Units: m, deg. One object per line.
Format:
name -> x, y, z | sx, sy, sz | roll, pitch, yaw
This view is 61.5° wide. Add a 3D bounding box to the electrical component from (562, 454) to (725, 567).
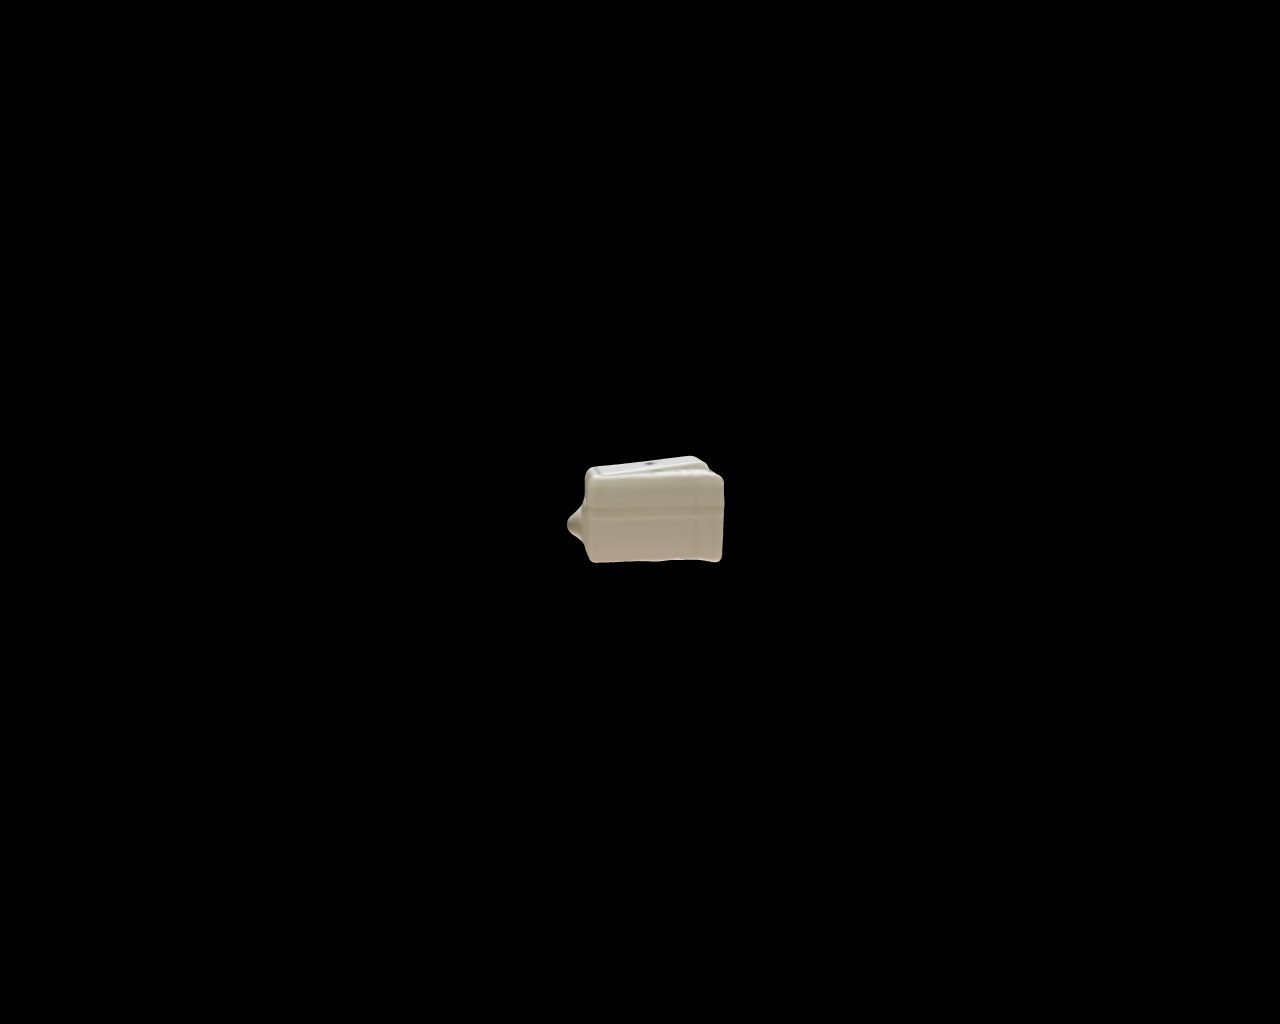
electrical component -> 0.001, -0.003, 0.650 | 0.096, 0.061, 0.062 | -1, 8, -5
